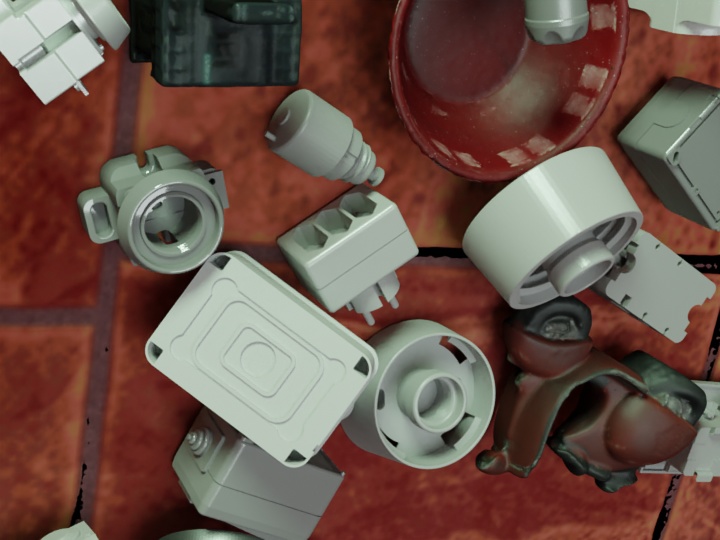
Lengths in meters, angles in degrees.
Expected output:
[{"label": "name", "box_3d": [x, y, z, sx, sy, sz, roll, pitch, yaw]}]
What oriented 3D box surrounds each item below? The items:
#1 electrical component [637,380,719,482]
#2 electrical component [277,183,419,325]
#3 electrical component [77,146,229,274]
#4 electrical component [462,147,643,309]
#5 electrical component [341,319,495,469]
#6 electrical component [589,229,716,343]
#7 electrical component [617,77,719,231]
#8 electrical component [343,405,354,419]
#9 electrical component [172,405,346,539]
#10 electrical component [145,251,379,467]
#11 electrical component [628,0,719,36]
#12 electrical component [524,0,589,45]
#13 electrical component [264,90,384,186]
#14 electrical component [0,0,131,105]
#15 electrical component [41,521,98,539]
[{"label": "electrical component", "box_3d": [0.285, 0.131, 0.846, 0.121, 0.063, 0.078, 7, 107, -29]}, {"label": "electrical component", "box_3d": [0.000, 0.000, 0.655, 0.066, 0.047, 0.076, -35, 122, -11]}, {"label": "electrical component", "box_3d": [-0.107, -0.032, 0.582, 0.078, 0.057, 0.058, -17, 117, -20]}, {"label": "electrical component", "box_3d": [0.125, -0.019, 0.672, 0.108, 0.060, 0.108, -27, 158, -12]}, {"label": "electrical component", "box_3d": [0.038, 0.083, 0.714, 0.099, 0.064, 0.099, -4, 98, -25]}, {"label": "electrical component", "box_3d": [0.193, 0.004, 0.750, 0.089, 0.056, 0.050, 31, 95, -33]}, {"label": "electrical component", "box_3d": [0.229, -0.076, 0.732, 0.061, 0.061, 0.096, -47, 123, -2]}, {"label": "electrical component", "box_3d": [-0.030, 0.073, 0.673, 0.062, 0.043, 0.043, 39, 90, -35]}, {"label": "electrical component", "box_3d": [-0.070, 0.124, 0.662, 0.096, 0.062, 0.061, 26, 97, -33]}, {"label": "electrical component", "box_3d": [-0.054, 0.049, 0.612, 0.113, 0.057, 0.078, 36, 92, 3]}, {"label": "electrical component", "box_3d": [0.255, -0.187, 0.683, 0.150, 0.089, 0.061, -9, 114, -24]}, {"label": "electrical component", "box_3d": [0.106, -0.156, 0.586, 0.035, 0.035, 0.061, -17, 114, -20]}, {"label": "electrical component", "box_3d": [-0.018, -0.071, 0.621, 0.078, 0.040, 0.040, 30, 95, -33]}, {"label": "electrical component", "box_3d": [-0.148, -0.120, 0.532, 0.055, 0.048, 0.066, -36, 122, -1]}, {"label": "electrical component", "box_3d": [-0.170, 0.191, 0.629, 0.051, 0.080, 0.080, -23, 119, -24]}]
